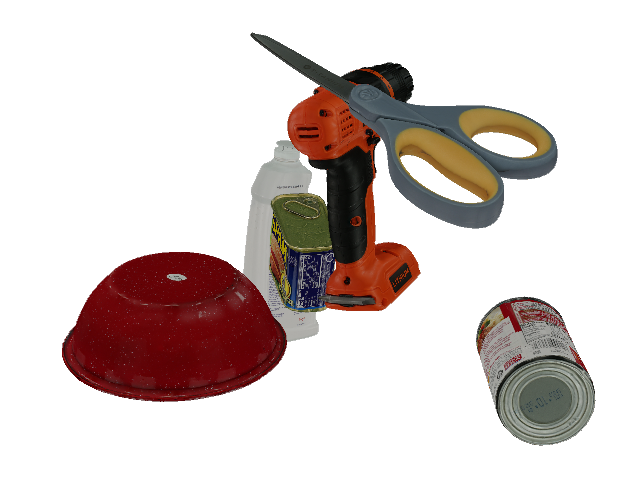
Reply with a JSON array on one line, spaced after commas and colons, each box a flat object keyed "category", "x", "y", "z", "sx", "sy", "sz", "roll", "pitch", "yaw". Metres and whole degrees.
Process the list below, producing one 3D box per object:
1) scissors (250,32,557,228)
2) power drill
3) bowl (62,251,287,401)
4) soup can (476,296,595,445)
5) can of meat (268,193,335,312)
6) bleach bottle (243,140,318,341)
[{"category": "scissors", "x": 0.046, "y": -0.074, "z": 0.568, "sx": 0.096, "sy": 0.016, "sz": 0.202, "roll": -17, "pitch": 44, "yaw": -20}, {"category": "power drill", "x": 0.039, "y": -0.048, "z": 0.892, "sx": 0.057, "sy": 0.187, "sz": 0.184, "roll": 0, "pitch": 19, "yaw": 30}, {"category": "bowl", "x": -0.104, "y": 0.051, "z": 0.762, "sx": 0.162, "sy": 0.055, "sz": 0.162, "roll": 1, "pitch": 23, "yaw": -1}, {"category": "soup can", "x": 0.150, "y": 0.090, "z": 0.752, "sx": 0.068, "sy": 0.068, "sz": 0.102, "roll": 0, "pitch": 20, "yaw": 1}, {"category": "can of meat", "x": -0.019, "y": 0.013, "z": 1.099, "sx": 0.057, "sy": 0.084, "sz": 0.102, "roll": -4, "pitch": 35, "yaw": -14}, {"category": "bleach bottle", "x": -0.043, "y": 0.000, "z": 1.324, "sx": 0.102, "sy": 0.251, "sz": 0.068, "roll": -8, "pitch": 24, "yaw": -34}]
